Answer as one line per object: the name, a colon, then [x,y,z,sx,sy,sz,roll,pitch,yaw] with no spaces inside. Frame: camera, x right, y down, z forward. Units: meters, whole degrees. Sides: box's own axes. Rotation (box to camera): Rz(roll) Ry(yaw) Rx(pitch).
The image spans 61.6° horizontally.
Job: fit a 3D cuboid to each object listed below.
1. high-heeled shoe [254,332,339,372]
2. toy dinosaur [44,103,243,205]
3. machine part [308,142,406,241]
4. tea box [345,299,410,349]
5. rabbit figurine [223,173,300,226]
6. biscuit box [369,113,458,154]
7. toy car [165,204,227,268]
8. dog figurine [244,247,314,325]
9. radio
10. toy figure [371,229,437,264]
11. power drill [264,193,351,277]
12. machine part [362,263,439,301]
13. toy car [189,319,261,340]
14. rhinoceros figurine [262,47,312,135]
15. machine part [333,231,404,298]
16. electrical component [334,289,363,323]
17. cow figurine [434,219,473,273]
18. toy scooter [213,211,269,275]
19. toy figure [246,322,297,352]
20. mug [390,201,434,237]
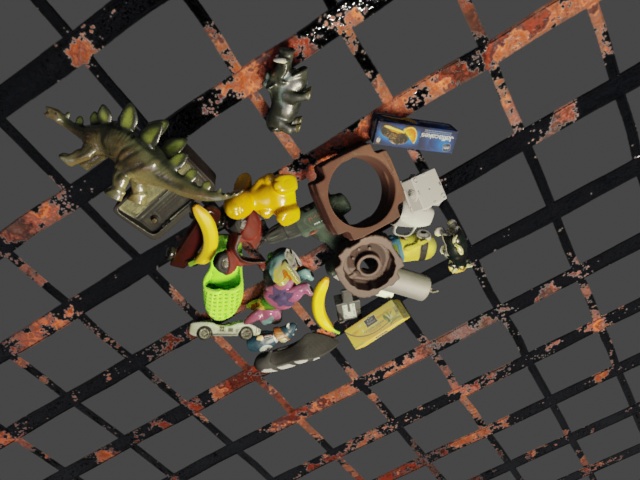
high-heeled shoe: [-0.072,0.350,1.616,0.249,0.086,0.145,-2,145,-18]
toy dinosaur: [-0.394,-0.177,1.169,0.471,0.105,0.198,32,100,2]
machine part: [0.087,-0.116,1.293,0.201,0.087,0.201,-28,102,-13]
tea box: [0.167,0.242,1.551,0.169,0.098,0.068,-36,75,16]
rabbit figurine: [-0.151,-0.104,1.272,0.173,0.163,0.121,-20,126,-21]
biscuit box: [0.224,-0.254,1.286,0.203,0.059,0.062,5,120,-11]
toy car: [-0.319,-0.010,1.367,0.089,0.053,0.202,17,121,-40]
dog figurine: [-0.132,0.138,1.453,0.219,0.108,0.191,-32,121,15]
radio: [-0.365,-0.113,1.285,0.229,0.073,0.131,-37,118,16]
toy figure: [0.222,0.024,1.445,0.180,0.082,0.089,-17,133,-2]
power drill: [-0.003,-0.004,1.394,0.232,0.086,0.207,-34,115,2]
machine part: [0.220,0.114,1.500,0.243,0.079,0.079,16,118,-18]
toy car: [-0.268,0.253,1.519,0.202,0.073,0.056,1,84,-9]
rhinoceros figurine: [-0.075,-0.330,1.199,0.112,0.073,0.190,11,121,-2]
machine part: [0.122,0.059,1.375,0.179,0.056,0.179,-3,114,-6]
electrical component: [0.077,0.177,1.536,0.075,0.048,0.119,-14,121,1]
cow figurine: [0.374,0.035,1.461,0.068,0.098,0.167,-25,121,0]
toy scooter: [-0.183,0.011,1.364,0.135,0.075,0.183,23,86,-29]
toy figure: [-0.136,0.283,1.567,0.155,0.064,0.057,-19,94,8]
mug: [0.237,-0.059,1.392,0.107,0.081,0.109,7,103,-20]
